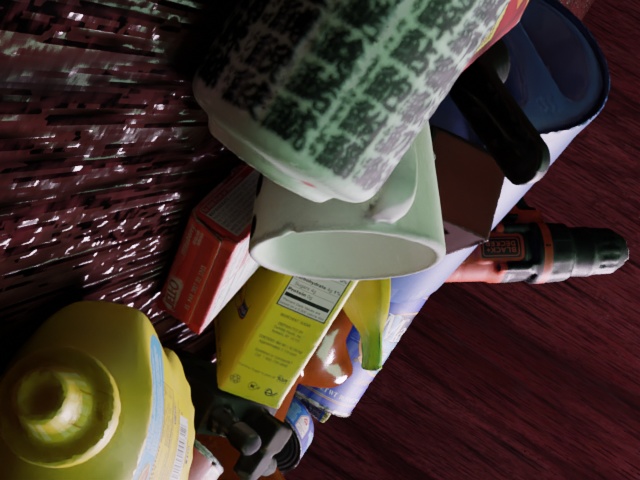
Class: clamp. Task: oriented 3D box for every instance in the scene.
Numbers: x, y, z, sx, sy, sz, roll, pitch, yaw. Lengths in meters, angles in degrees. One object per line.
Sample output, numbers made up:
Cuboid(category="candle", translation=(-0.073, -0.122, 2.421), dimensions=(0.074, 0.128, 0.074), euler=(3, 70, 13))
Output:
Cuboid(category="clamp", translation=(0.074, -0.091, 0.564), dimensions=(0.039, 0.120, 0.171), euler=(-46, -174, 31))

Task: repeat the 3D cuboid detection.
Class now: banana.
Cuboid(category="banana", translation=(0.014, 0.006, 0.696), dimensions=(0.198, 0.037, 0.070), euler=(-108, -148, -64))

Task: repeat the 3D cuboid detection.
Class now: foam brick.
Cuboid(category="foam brick", translation=(0.062, -0.025, 0.615), dimensions=(0.078, 0.053, 0.051), euler=(-25, -135, 66))

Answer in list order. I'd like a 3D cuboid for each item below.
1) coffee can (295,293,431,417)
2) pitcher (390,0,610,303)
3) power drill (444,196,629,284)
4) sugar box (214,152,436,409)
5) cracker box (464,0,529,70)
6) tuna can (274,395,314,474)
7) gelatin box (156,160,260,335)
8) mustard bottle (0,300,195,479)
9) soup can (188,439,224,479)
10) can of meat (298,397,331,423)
Cuboid(category="coffee can", translation=(0.022, 0.070, 0.943), dimensions=(0.140, 0.103, 0.102), euler=(-57, 172, 6))
Cuboid(category="pitcher", translation=(0.088, -0.067, 0.757), dimensions=(0.149, 0.145, 0.243), euler=(-28, 161, -33))
Cuboid(category="power drill", translation=(0.166, -0.054, 0.914), dimensions=(0.057, 0.184, 0.187), euler=(119, -32, -71))
Cuboid(category="sugar box", translation=(-0.004, 0.001, 0.611), dimensions=(0.176, 0.048, 0.093), euler=(-62, -161, 20))
Cuboid(category="cracker box", translation=(0.091, -0.182, 0.458), dimensions=(0.214, 0.072, 0.164), euler=(-62, 171, 32))
Cuboid(category="tuna can", translation=(-0.050, 0.177, 1.008), dimensions=(0.033, 0.086, 0.086), euler=(-50, 170, -50))
Cuboid(category="gelatin box", translation=(-0.040, -0.006, 0.532), dimensions=(0.089, 0.030, 0.073), euler=(-49, 171, -44))
Cuboid(category="mustard bottle", translation=(-0.089, 0.076, 0.427), dimensions=(0.191, 0.058, 0.096), euler=(93, 7, -74))
Cuboid(category="soup can", translation=(-0.111, 0.150, 0.593), dimensions=(0.102, 0.068, 0.068), euler=(-52, 171, -22))
Cuboid(category="can of meat", translation=(-0.002, 0.123, 1.080), dimensions=(0.102, 0.084, 0.057), euler=(-51, 171, -33))
